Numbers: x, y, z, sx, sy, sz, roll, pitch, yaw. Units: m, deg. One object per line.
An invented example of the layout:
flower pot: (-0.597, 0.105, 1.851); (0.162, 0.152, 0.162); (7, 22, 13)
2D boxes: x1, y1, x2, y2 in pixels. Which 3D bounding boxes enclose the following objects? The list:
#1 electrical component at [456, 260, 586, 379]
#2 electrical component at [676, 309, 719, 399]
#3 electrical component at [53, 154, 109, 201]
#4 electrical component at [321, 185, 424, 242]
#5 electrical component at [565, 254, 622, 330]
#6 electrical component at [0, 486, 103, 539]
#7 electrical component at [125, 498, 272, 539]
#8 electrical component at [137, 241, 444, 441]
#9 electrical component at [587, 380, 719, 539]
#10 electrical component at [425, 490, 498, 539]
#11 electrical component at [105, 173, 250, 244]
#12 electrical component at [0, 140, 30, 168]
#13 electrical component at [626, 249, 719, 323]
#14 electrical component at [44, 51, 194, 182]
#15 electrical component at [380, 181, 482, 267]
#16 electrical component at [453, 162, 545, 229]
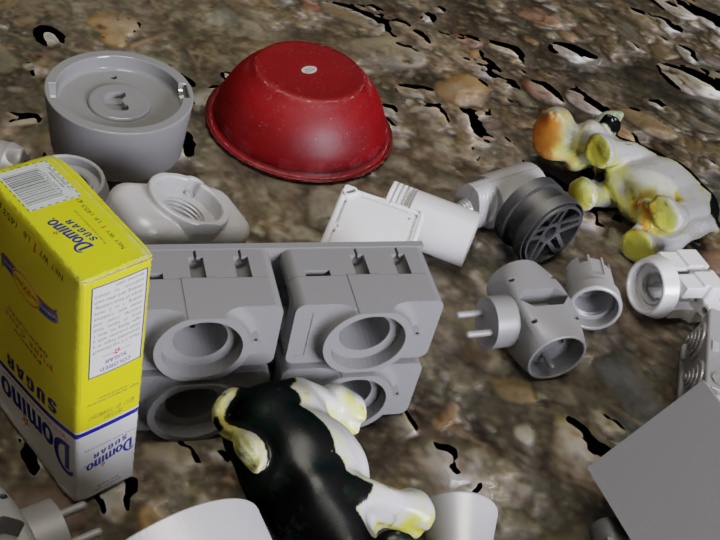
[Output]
electrical component: (0.106, 0.035, 0.751); (0.079, 0.043, 0.077); (-4, 44, -21)
electrical component: (0.271, 0.081, 0.746); (0.100, 0.048, 0.099); (19, 41, 4)
electrical component: (-0.202, -0.041, 0.733); (0.078, 0.057, 0.058); (21, 42, 7)
electrical component: (0.000, 0.000, 0.750); (0.062, 0.061, 0.096); (19, 48, 1)
electrical component: (0.171, 0.015, 0.796); (0.040, 0.040, 0.046); (12, 35, -4)
electrical component: (-0.173, 0.142, 0.550); (0.079, 0.043, 0.077); (-18, 51, -33)
electrical component: (-0.081, 0.165, 0.508); (0.108, 0.108, 0.060); (-18, 57, -32)
electrical component: (-0.054, 0.043, 0.648); (0.186, 0.105, 0.060); (-1, 44, -18)
electrical component: (0.213, 0.153, 0.611); (0.062, 0.089, 0.150); (30, 24, -45)
electrical component: (0.056, 0.162, 0.599); (0.044, 0.044, 0.065); (10, 46, -6)
electrical component: (-0.125, -0.025, 0.715); (0.095, 0.059, 0.053); (-1, 42, -46)
electrical component: (-0.269, -0.073, 0.759); (0.062, 0.043, 0.043); (12, 41, -3)
electrical component: (0.237, 0.012, 0.815); (0.055, 0.048, 0.066); (-1, 43, -28)
electrical component: (-0.183, -0.111, 0.812); (0.108, 0.060, 0.108); (8, 42, -8)
electrical component: (0.046, -0.037, 0.812); (0.081, 0.043, 0.043); (21, 42, 7)
electrical component: (0.106, -0.056, 0.851); (0.081, 0.043, 0.043); (-19, 51, -32)
